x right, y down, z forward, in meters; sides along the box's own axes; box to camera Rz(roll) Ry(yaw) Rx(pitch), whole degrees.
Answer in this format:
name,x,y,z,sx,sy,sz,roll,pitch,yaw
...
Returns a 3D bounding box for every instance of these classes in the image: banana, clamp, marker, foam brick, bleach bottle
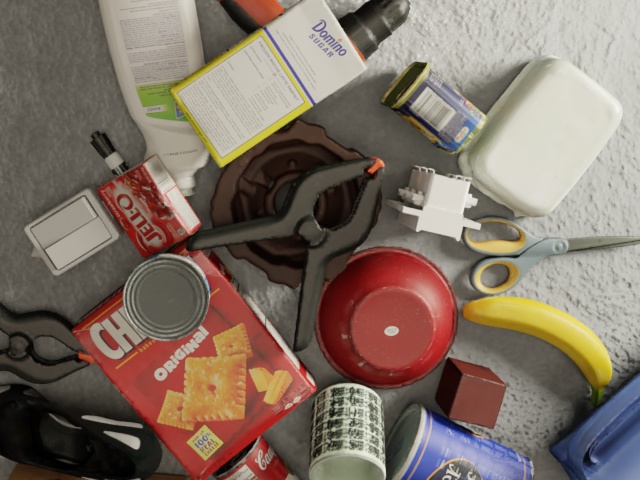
name,x,y,z,sx,sy,sz,roll,pitch,yaw
banana,0.252,0.108,1.173,0.197,0.037,0.069,35,92,-8
clamp,-0.324,0.100,1.135,0.171,0.039,0.120,1,103,-7
marker,-0.203,-0.063,1.128,0.020,0.020,0.121,-35,99,2
foam brick,0.162,0.165,1.156,0.053,0.078,0.051,16,95,-6
clamp,-0.007,0.001,1.084,0.210,0.036,0.164,-39,101,1
bleach bottle,-0.168,-0.168,1.094,0.102,0.068,0.251,-7,101,0

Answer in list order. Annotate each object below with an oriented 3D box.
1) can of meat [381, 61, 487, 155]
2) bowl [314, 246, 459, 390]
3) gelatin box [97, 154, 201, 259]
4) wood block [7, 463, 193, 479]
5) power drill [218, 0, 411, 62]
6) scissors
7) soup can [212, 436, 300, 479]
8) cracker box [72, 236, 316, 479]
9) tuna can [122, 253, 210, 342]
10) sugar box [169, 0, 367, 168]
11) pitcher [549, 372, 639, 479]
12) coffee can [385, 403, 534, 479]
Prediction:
name,x,y,z,sx,sy,sz,roll,pitch,yaw
can of meat,0.116,-0.135,1.097,0.084,0.102,0.057,39,94,-10
bowl,0.075,0.090,1.151,0.162,0.055,0.162,0,98,-3
gelatin box,-0.175,-0.033,1.098,0.073,0.030,0.089,-24,104,34
wood block,-0.231,0.302,1.144,0.206,0.091,0.090,6,97,-4
power drill,-0.025,-0.245,1.093,0.184,0.057,0.187,-39,99,3
scissors,0.250,0.024,1.172,0.201,0.016,0.096,11,99,-5
soup can,-0.059,0.269,1.161,0.068,0.068,0.102,-40,99,2
cracker box,-0.131,0.124,1.133,0.164,0.072,0.213,-38,98,2
tuna can,-0.153,0.056,1.070,0.086,0.034,0.086,0,97,-3
sugar box,-0.052,-0.159,1.056,0.176,0.048,0.093,-34,104,-1
pitcher,0.371,0.192,1.144,0.243,0.149,0.145,-44,88,0
coffee can,0.144,0.252,1.154,0.140,0.103,0.103,27,96,-7
